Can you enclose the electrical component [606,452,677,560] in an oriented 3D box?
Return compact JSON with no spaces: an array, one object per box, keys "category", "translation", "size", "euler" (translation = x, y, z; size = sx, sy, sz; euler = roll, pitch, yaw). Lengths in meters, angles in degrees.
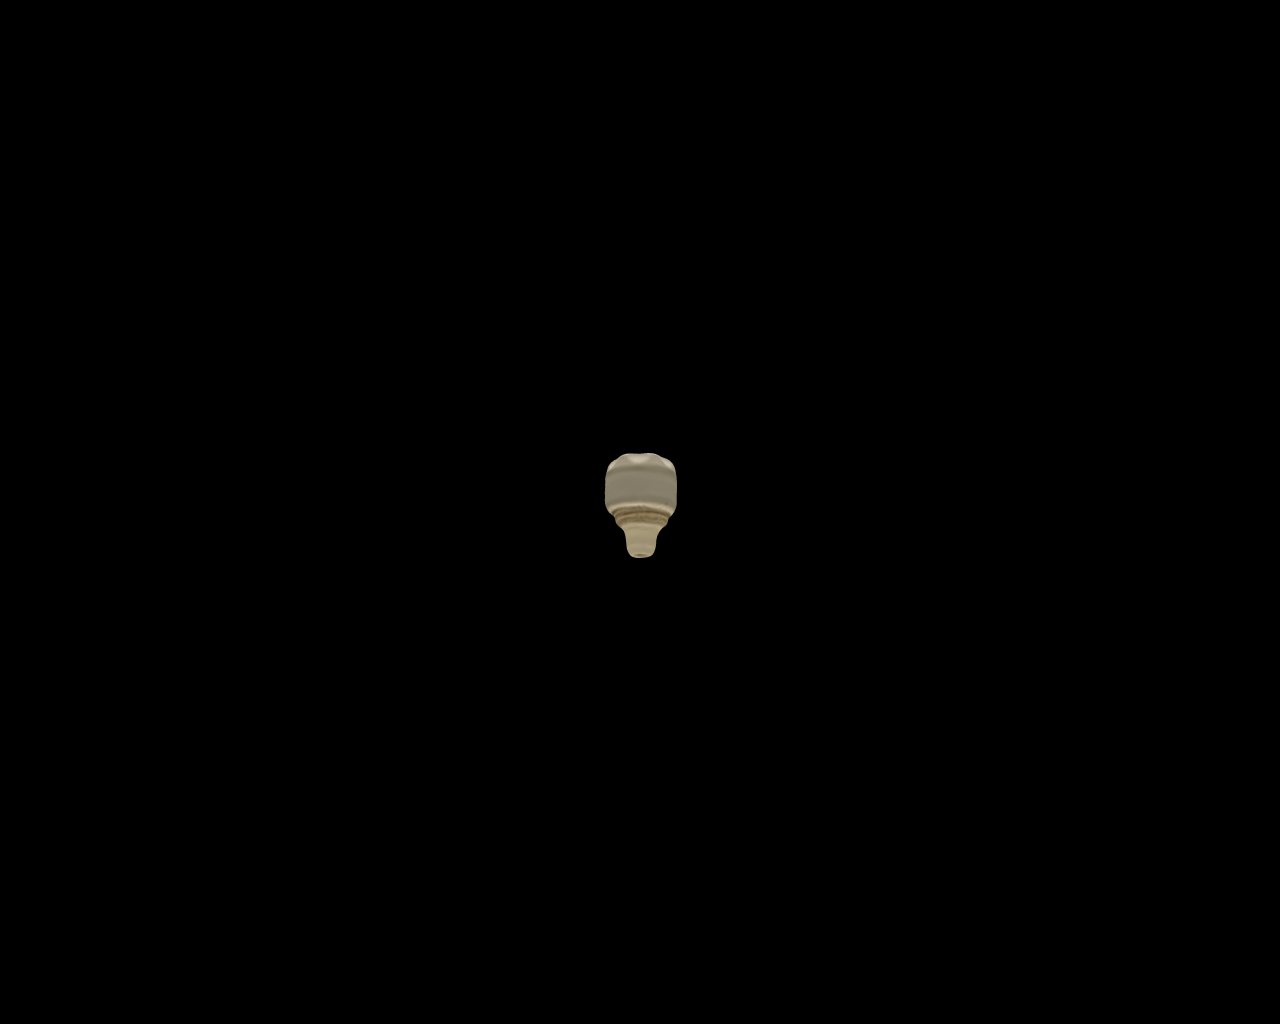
[{"category":"electrical component","translation":[0.001,-0.003,0.650],"size":[0.043,0.062,0.043],"euler":[0,-15,0]}]
